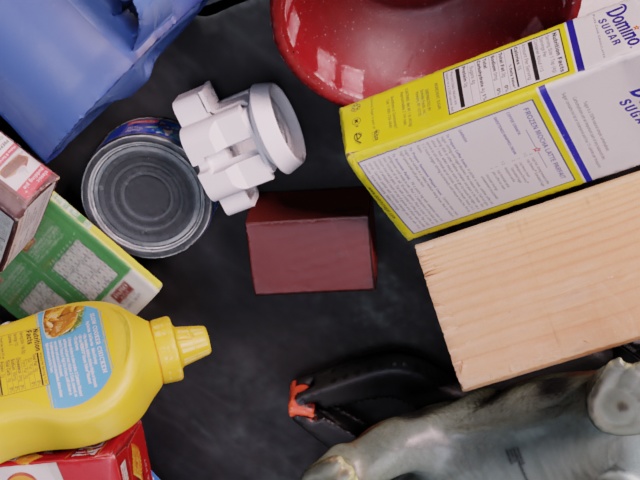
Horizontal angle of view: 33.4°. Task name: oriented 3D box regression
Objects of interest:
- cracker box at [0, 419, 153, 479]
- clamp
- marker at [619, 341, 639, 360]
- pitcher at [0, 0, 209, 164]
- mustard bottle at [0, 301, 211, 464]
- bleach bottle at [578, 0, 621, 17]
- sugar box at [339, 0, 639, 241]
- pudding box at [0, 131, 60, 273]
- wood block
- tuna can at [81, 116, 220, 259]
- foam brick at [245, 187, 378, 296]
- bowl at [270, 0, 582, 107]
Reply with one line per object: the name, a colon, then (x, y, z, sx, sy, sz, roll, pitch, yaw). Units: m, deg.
cracker box: (-0.208, 0.208, 0.682, 0.214, 0.072, 0.164, -7, 102, 8)
clamp: (0.085, 0.115, 0.720, 0.210, 0.036, 0.165, 16, 113, -6)
marker: (0.193, 0.057, 0.696, 0.121, 0.020, 0.020, 33, 112, -9)
pitcher: (-0.181, -0.170, 0.564, 0.242, 0.145, 0.149, 45, 113, -11)
mustard bottle: (-0.161, 0.084, 0.647, 0.191, 0.096, 0.058, -14, 134, -11)
bleach bottle: (0.209, -0.163, 0.577, 0.251, 0.068, 0.102, -28, 104, 19)
sugar box: (0.109, -0.063, 0.587, 0.176, 0.048, 0.093, -20, 142, 19)
pudding box: (-0.201, -0.034, 0.607, 0.090, 0.039, 0.114, 38, 156, -7)
wood block: (0.171, 0.014, 0.626, 0.206, 0.090, 0.091, -18, 85, 12)
tuna can: (-0.106, -0.032, 0.673, 0.086, 0.033, 0.086, 2, 114, 4)
foam brick: (-0.004, 0.001, 0.669, 0.078, 0.053, 0.051, -3, 113, 6)
bowl: (0.054, -0.137, 0.566, 0.162, 0.055, 0.162, -1, 144, -1)
